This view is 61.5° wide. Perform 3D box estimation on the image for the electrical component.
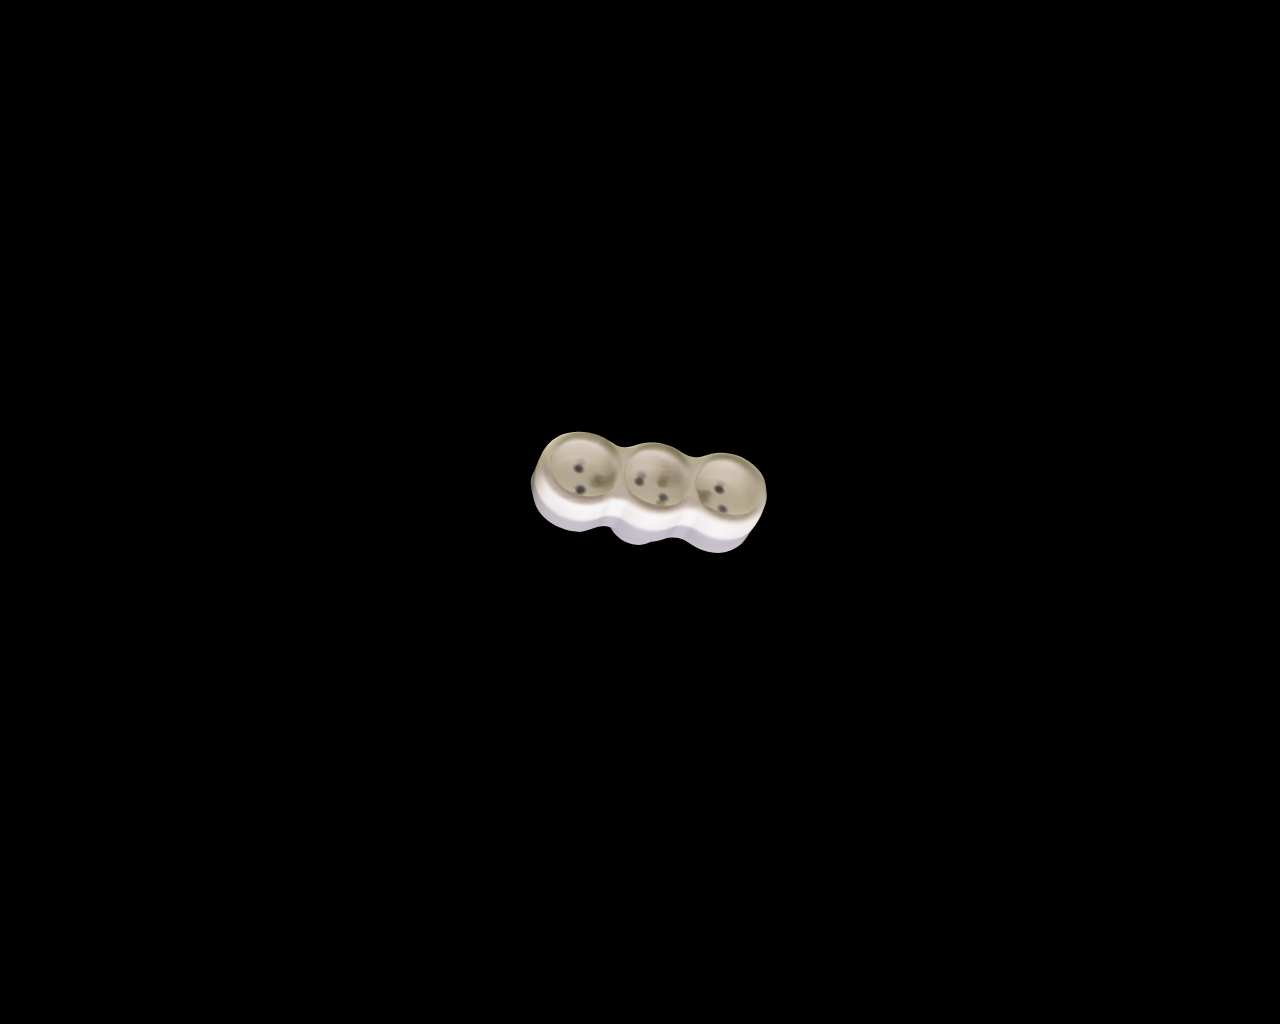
[{"bbox_3d":[0.001,-0.003,0.650,0.138,0.052,0.073,8,-32,-14],"label":"electrical component"}]
